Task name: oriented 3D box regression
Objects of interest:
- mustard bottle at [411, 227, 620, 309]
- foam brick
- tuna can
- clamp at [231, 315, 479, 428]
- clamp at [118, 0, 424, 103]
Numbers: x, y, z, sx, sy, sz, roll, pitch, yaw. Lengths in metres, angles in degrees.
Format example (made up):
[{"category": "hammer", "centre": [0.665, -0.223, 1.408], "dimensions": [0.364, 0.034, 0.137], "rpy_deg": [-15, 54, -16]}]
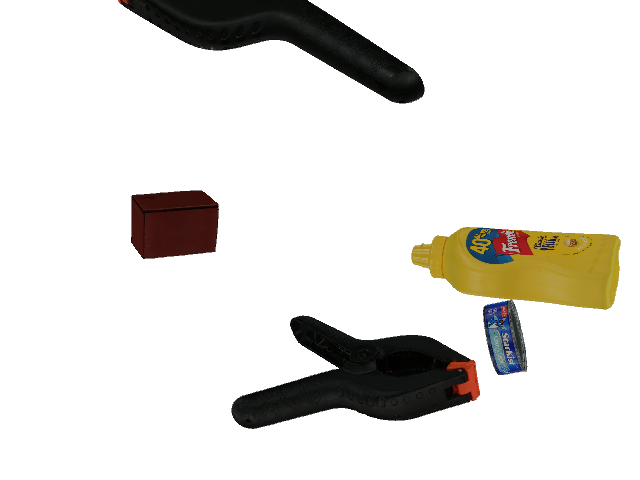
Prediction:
[{"category": "mustard bottle", "centre": [0.180, 0.021, 1.004], "dimensions": [0.192, 0.058, 0.096], "rpy_deg": [4, 27, 20]}, {"category": "foam brick", "centre": [-0.148, -0.017, 1.075], "dimensions": [0.078, 0.051, 0.053], "rpy_deg": [-5, 22, -22]}, {"category": "tuna can", "centre": [0.217, 0.114, 1.251], "dimensions": [0.034, 0.086, 0.086], "rpy_deg": [-12, -3, 15]}, {"category": "clamp", "centre": [0.023, 0.100, 0.754], "dimensions": [0.172, 0.039, 0.120], "rpy_deg": [3, 38, 34]}, {"category": "clamp", "centre": [-0.027, -0.150, 0.676], "dimensions": [0.210, 0.164, 0.036], "rpy_deg": [-2, -35, 0]}]
